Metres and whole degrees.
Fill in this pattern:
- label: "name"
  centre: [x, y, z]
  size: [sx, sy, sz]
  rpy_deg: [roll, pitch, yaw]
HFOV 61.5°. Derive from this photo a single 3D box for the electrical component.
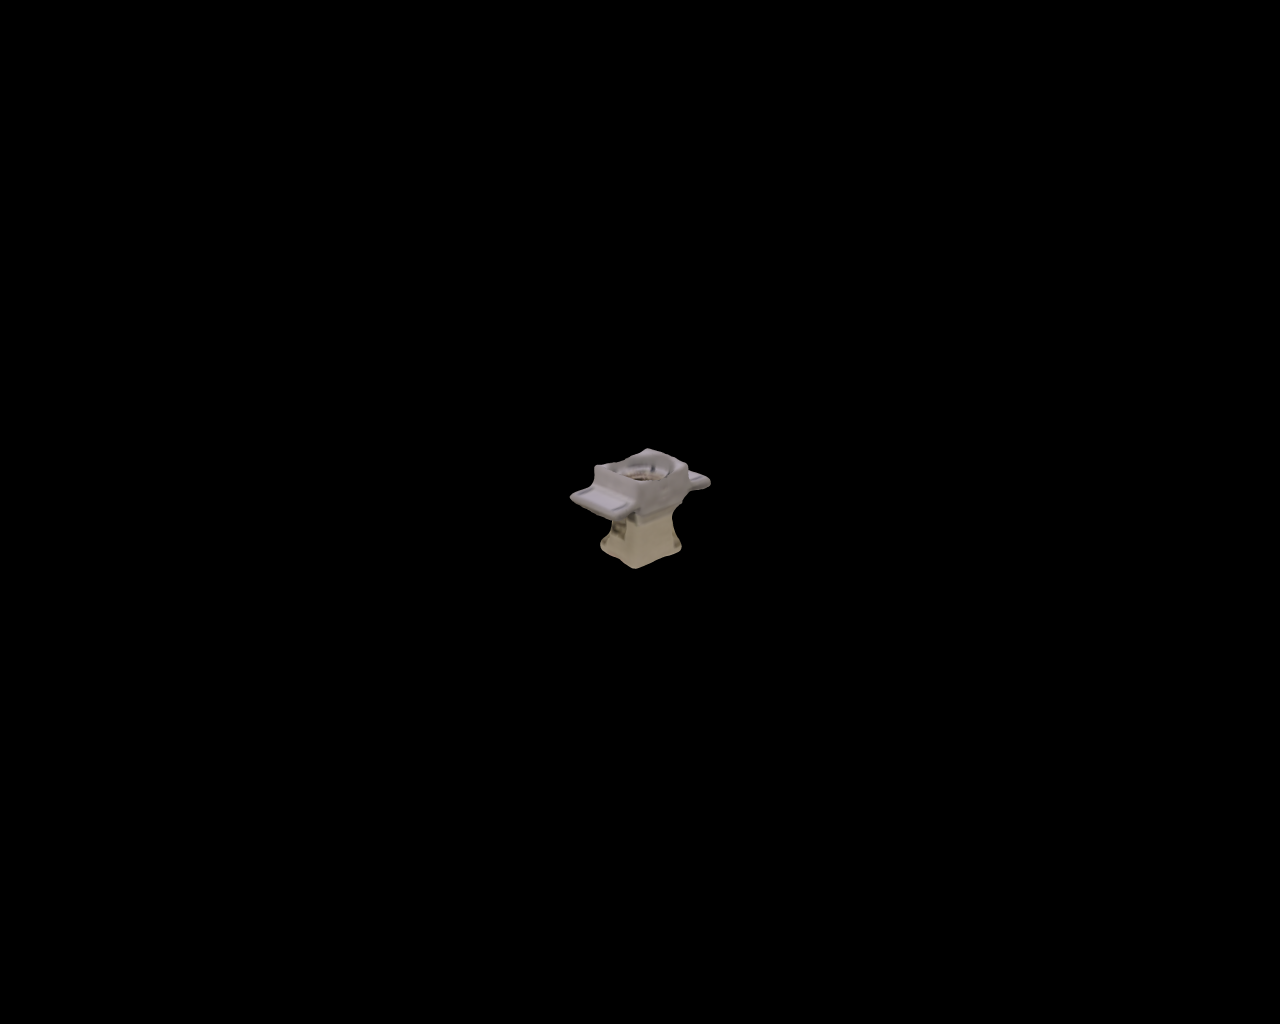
- label: "electrical component"
  centre: [0.001, -0.003, 0.650]
  size: [0.081, 0.063, 0.042]
  rpy_deg: [-20, 32, -36]
